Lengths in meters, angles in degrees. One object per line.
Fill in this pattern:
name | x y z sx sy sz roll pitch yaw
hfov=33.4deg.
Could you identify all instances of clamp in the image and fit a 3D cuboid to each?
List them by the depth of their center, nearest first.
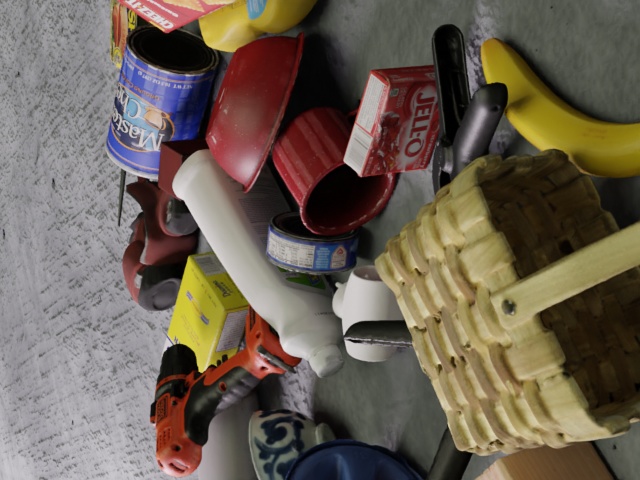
clamp | 0.123 0.093 0.789 0.210 0.036 0.164 -32 60 25
clamp | 0.112 -0.068 0.815 0.120 0.039 0.171 -104 8 -64

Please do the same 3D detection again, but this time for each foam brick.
foam brick | -0.129 -0.078 1.158 0.051 0.078 0.053 34 125 49

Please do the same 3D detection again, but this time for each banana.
banana | 0.178 -0.088 0.749 0.198 0.037 0.070 31 106 47

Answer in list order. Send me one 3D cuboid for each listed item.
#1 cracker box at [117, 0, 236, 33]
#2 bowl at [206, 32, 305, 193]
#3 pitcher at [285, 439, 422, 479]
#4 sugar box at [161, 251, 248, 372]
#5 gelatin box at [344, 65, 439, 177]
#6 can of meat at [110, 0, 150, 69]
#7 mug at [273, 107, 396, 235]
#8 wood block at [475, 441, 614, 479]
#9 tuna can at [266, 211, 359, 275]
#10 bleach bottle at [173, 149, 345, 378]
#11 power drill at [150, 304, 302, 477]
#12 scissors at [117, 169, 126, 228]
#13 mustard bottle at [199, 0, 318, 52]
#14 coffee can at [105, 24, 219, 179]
cracker box | -0.094 -0.298 0.994 0.214 0.072 0.164 -3 62 55
bowl | -0.067 -0.128 1.004 0.162 0.055 0.162 -162 90 -79
pitcher | 0.008 0.316 0.989 0.145 0.149 0.243 -115 29 -45
sugar box | -0.135 0.108 1.239 0.093 0.048 0.176 52 136 35
gelatin box | 0.066 -0.098 0.873 0.030 0.073 0.089 47 132 38
can of meat | -0.206 -0.239 1.251 0.084 0.057 0.102 34 124 50
mug | 0.017 -0.073 0.949 0.117 0.093 0.081 -45 51 15
wood block | 0.190 0.254 0.762 0.206 0.090 0.090 61 142 26
tuna can | -0.007 0.001 0.991 0.086 0.085 0.034 30 120 49
bleach bottle | -0.051 0.024 1.045 0.068 0.102 0.251 -51 56 36
power drill | -0.102 0.130 1.103 0.188 0.057 0.184 -45 29 21
scissors | -0.248 -0.118 1.333 0.096 0.016 0.202 11 91 63
mustard bottle | -0.048 -0.243 1.014 0.192 0.058 0.096 -4 79 56
coffee can | -0.177 -0.153 1.186 0.103 0.102 0.140 51 136 36
